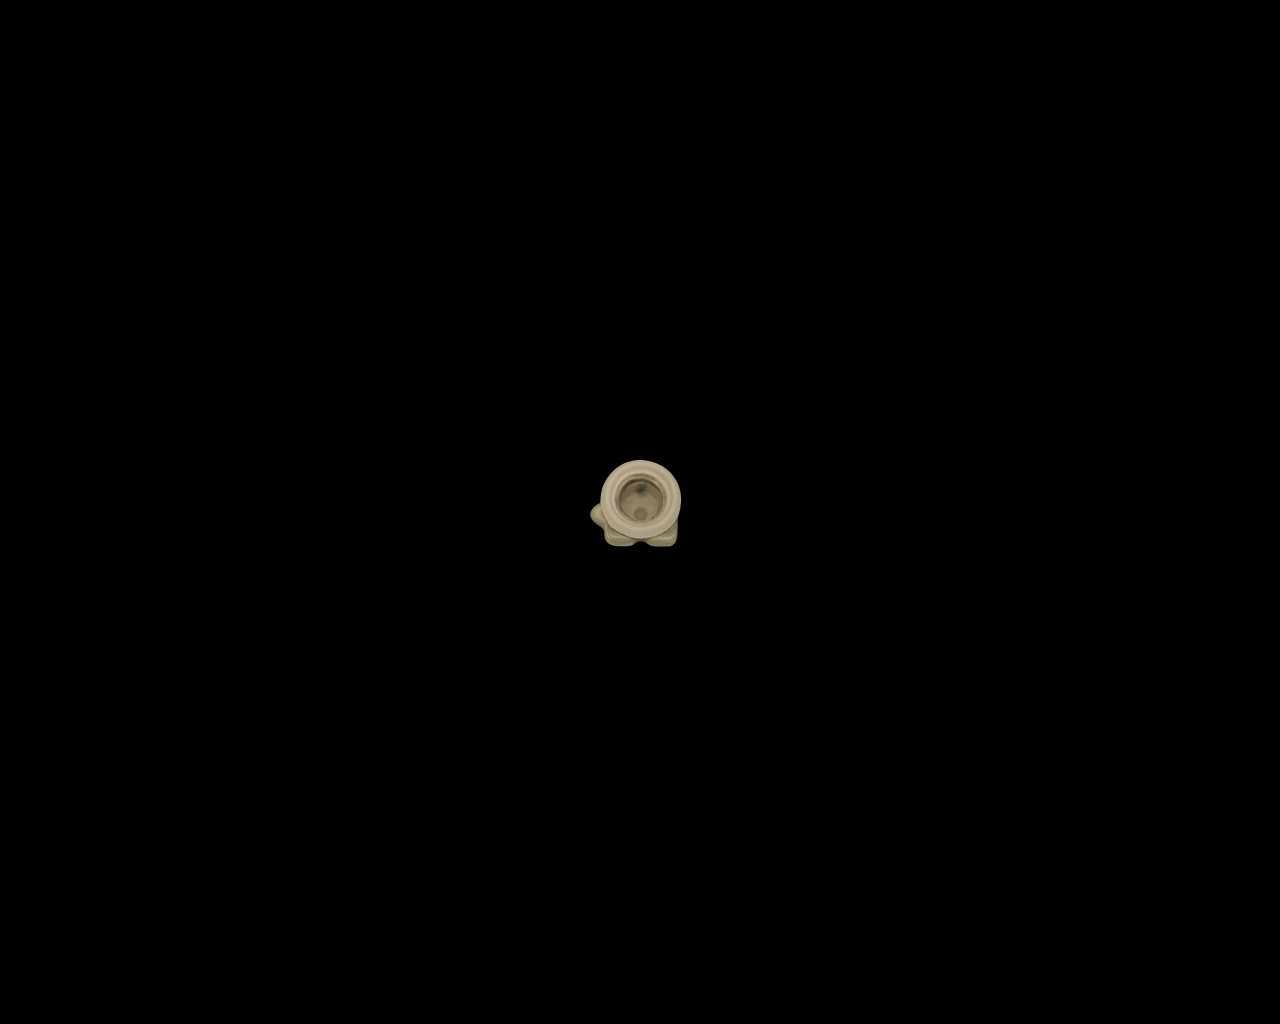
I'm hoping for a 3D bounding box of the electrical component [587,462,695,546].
[{"bbox_3d":[0.001,-0.003,0.650,0.066,0.048,0.055,0,-13,0],"label":"electrical component"}]
